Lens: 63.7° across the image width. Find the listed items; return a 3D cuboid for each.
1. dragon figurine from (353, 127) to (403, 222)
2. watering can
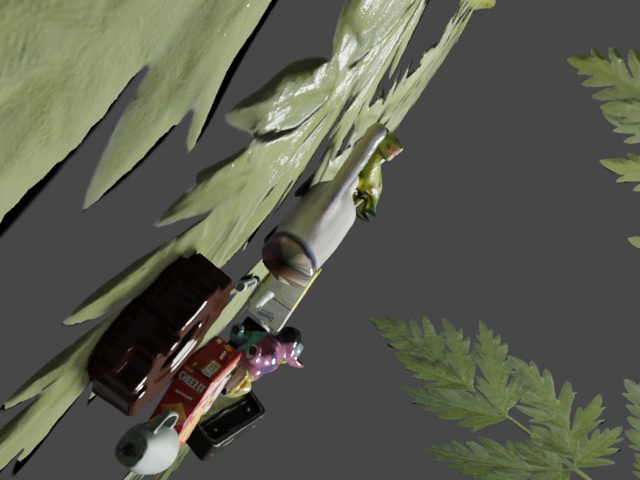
[{"bbox_3d":[0.139,-0.185,1.387,0.244,0.122,0.408,-63,-175,-7],"label":"dragon figurine"},{"bbox_3d":[0.003,-0.044,0.871,0.228,0.104,0.341,-52,175,-27],"label":"watering can"}]
